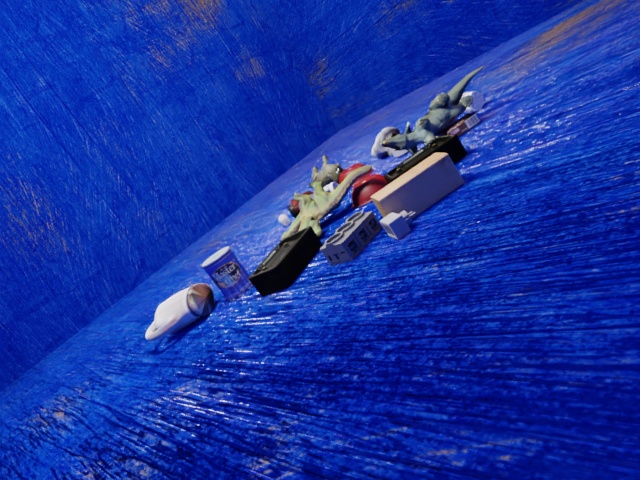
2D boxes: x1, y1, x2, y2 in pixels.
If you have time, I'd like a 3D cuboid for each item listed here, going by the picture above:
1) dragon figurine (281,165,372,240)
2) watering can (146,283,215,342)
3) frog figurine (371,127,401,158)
[{"bbox_3d":[0.005,-0.085,1.695,0.405,0.121,0.249,-29,38,41],"label":"dragon figurine"},{"bbox_3d":[-0.442,0.211,1.678,0.223,0.103,0.353,-29,15,15],"label":"watering can"},{"bbox_3d":[0.268,-0.409,2.162,0.160,0.121,0.139,12,65,57],"label":"frog figurine"}]
